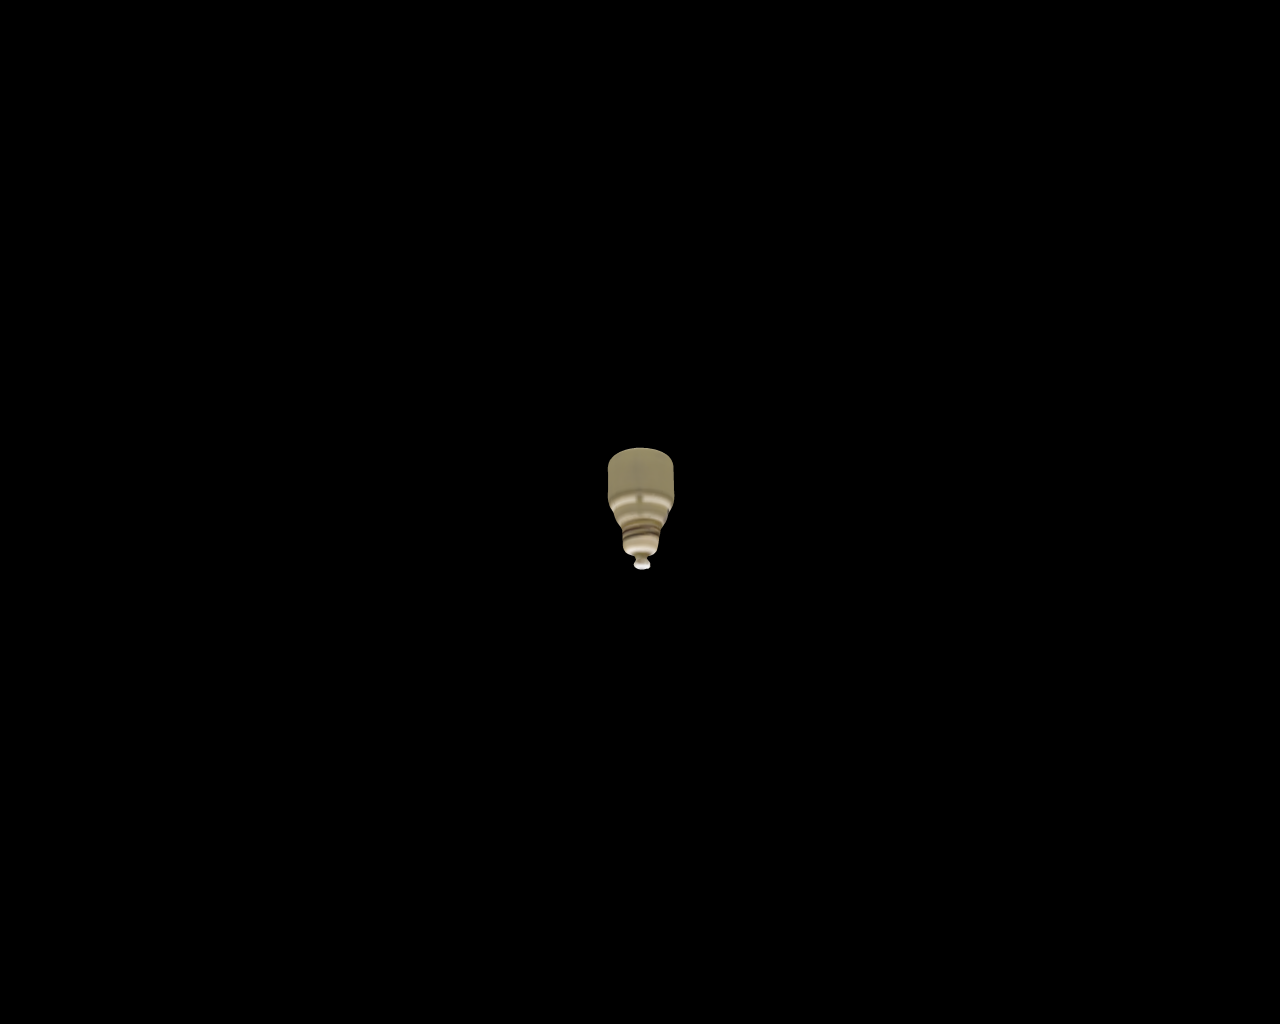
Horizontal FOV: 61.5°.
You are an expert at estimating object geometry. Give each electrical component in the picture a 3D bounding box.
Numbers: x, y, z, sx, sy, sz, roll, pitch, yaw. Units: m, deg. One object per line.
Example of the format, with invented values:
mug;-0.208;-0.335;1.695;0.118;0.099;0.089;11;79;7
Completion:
electrical component;0.001;-0.003;0.650;0.040;0.078;0.040;0;-22;0
